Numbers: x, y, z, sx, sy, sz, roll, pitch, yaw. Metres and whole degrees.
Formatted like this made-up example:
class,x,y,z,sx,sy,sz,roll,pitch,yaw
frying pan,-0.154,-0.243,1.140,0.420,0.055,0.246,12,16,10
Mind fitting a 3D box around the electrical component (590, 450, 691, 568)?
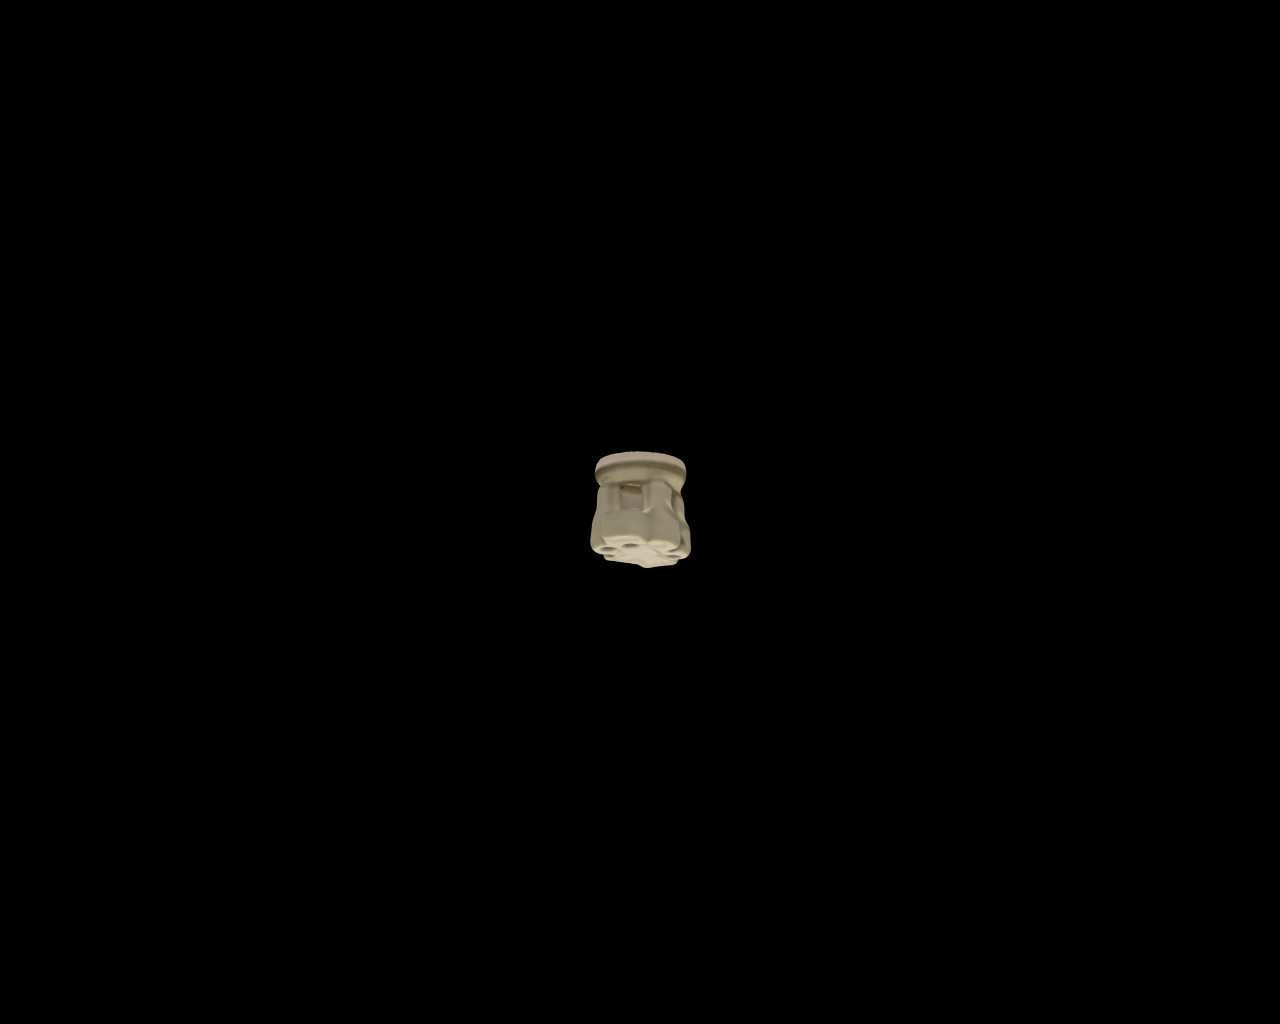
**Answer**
class,x,y,z,sx,sy,sz,roll,pitch,yaw
electrical component,0.001,-0.003,0.650,0.058,0.057,0.078,-6,-17,19
